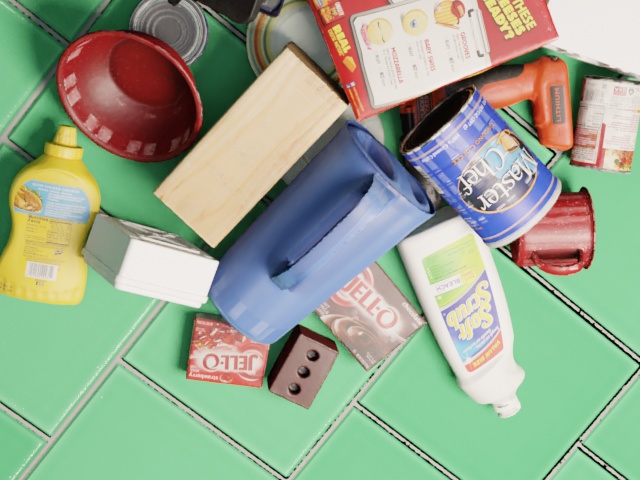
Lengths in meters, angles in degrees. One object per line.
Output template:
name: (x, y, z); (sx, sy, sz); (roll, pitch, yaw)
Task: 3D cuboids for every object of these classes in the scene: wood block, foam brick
wood block: (-0.070, -0.103, 1.131); (0.090, 0.091, 0.206); (43, 103, -8)
foam brick: (-0.020, 0.144, 1.216); (0.053, 0.051, 0.078); (27, 97, -9)

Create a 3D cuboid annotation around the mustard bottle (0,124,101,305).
mustard bottle: (-0.290, -0.030, 1.158); (0.096, 0.058, 0.192); (10, 100, -10)

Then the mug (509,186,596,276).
mug: (0.257, -0.004, 1.183); (0.081, 0.117, 0.093); (-2, 135, 1)

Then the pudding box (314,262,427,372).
pudding box: (0.051, 0.078, 1.216); (0.090, 0.039, 0.113); (-40, 101, 3)

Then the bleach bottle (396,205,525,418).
bleach bottle: (0.177, 0.087, 1.217); (0.102, 0.068, 0.251); (-25, 104, 0)

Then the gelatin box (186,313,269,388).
gelatin box: (-0.104, 0.127, 1.217); (0.089, 0.030, 0.073); (9, 100, -6)

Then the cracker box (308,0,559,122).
cracker box: (0.107, -0.234, 1.068); (0.214, 0.072, 0.164); (-22, 96, 10)

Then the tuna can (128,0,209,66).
tuna can: (-0.162, -0.224, 1.145); (0.086, 0.034, 0.086); (-1, 100, -4)

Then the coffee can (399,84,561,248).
coffee can: (0.167, -0.076, 1.109); (0.103, 0.103, 0.140); (-44, 102, 4)

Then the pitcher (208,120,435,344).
pitcher: (-0.007, 0.001, 1.129); (0.243, 0.145, 0.149); (-43, 145, 16)

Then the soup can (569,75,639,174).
soup can: (0.319, -0.129, 1.185); (0.068, 0.068, 0.102); (6, 99, -6)

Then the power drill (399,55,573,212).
power drill: (0.181, -0.127, 1.179); (0.187, 0.057, 0.184); (-6, 101, -4)

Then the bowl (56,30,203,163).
bowl: (-0.191, -0.161, 1.119); (0.162, 0.055, 0.162); (10, 133, 11)

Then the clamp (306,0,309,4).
clamp: (0.033, -0.323, 1.109); (0.171, 0.039, 0.120); (-44, 111, 6)
